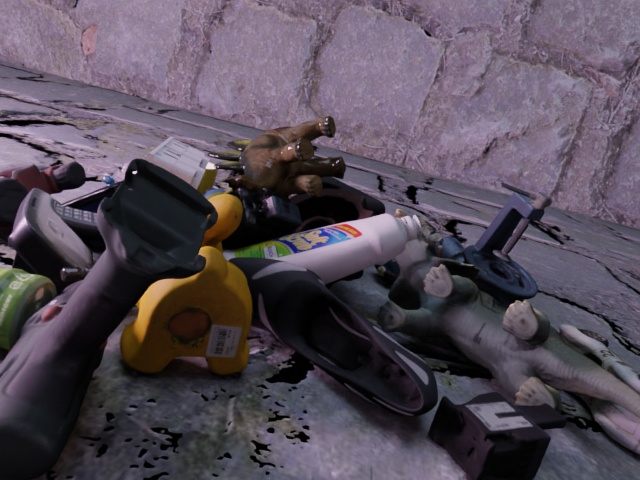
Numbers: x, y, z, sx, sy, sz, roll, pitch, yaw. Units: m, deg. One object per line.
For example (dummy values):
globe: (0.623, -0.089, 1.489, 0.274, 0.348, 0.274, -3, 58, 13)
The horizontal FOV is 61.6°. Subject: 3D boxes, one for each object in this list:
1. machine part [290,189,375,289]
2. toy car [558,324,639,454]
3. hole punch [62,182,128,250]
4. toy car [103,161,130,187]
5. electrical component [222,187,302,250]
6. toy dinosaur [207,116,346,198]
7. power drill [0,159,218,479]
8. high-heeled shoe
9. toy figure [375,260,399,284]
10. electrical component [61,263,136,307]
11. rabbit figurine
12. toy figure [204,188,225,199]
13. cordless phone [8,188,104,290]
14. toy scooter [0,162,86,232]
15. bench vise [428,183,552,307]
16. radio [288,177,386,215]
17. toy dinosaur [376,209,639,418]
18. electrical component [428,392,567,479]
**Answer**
machine part: (-0.002, -0.002, 0.795, 0.179, 0.056, 0.179, -11, 44, 11)
toy car: (0.337, 0.169, 0.638, 0.056, 0.073, 0.202, 15, 15, -10)
hole punch: (-0.305, -0.031, 0.763, 0.116, 0.092, 0.142, -16, 18, 6)
toy car: (-0.290, -0.080, 0.883, 0.162, 0.102, 0.109, 24, 19, 36)
electrical component: (-0.094, -0.016, 0.711, 0.134, 0.058, 0.114, -25, -23, 28)
toy dinosaur: (-0.065, -0.138, 0.880, 0.199, 0.105, 0.471, -4, 16, 17)
power drill: (-0.168, 0.040, 0.403, 0.086, 0.207, 0.232, 40, 19, -22)
high-heeled shoe: (0.002, 0.094, 0.542, 0.249, 0.086, 0.145, 29, 3, -1)
toy figure: (0.139, 0.061, 0.872, 0.064, 0.057, 0.155, -31, 31, -9)
electrical component: (-0.223, 0.051, 0.560, 0.094, 0.063, 0.021, 1, 20, -44)
rabbit figurine: (-0.134, 0.029, 0.540, 0.122, 0.162, 0.173, 0, 24, -13)
toy figure: (-0.158, -0.033, 0.880, 0.089, 0.082, 0.180, -4, 27, -30)
cordless phone: (-0.261, 0.006, 0.638, 0.184, 0.088, 0.147, 8, 17, -26)
toy scooter: (-0.429, -0.062, 0.740, 0.135, 0.075, 0.184, -3, 22, 22)
bench vise: (0.262, 0.018, 0.824, 0.129, 0.240, 0.224, 14, 31, -21)
radio: (0.006, -0.043, 0.961, 0.073, 0.131, 0.230, 2, 21, -37)
toy dinosaur: (0.217, 0.113, 0.663, 0.405, 0.131, 0.192, 36, 16, 31)
electrical component: (0.171, 0.179, 0.500, 0.119, 0.047, 0.075, 5, 19, -31)
